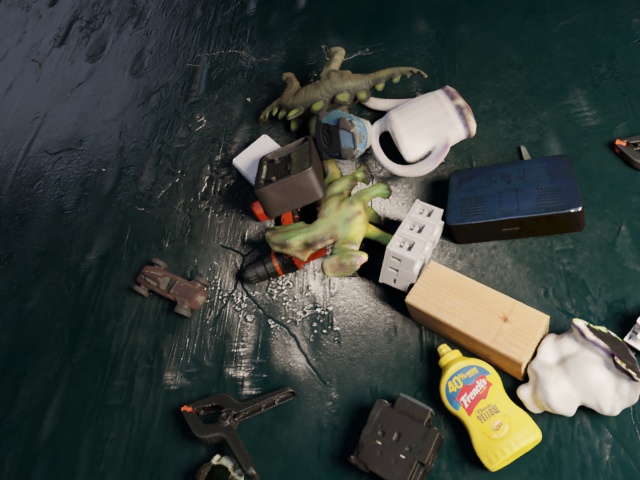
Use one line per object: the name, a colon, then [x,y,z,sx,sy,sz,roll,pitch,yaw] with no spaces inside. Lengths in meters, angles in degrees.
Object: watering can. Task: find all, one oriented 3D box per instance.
watering can: [0.205,-0.271,1.135,0.223,0.356,0.102,-23,-45,9]

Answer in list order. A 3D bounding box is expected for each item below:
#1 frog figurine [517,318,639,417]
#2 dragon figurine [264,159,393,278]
frog figurine: [0.381,0.205,0.763,0.139,0.156,0.124,42,29,18]
dragon figurine: [0.003,-0.051,1.016,0.244,0.119,0.417,-19,34,-17]
